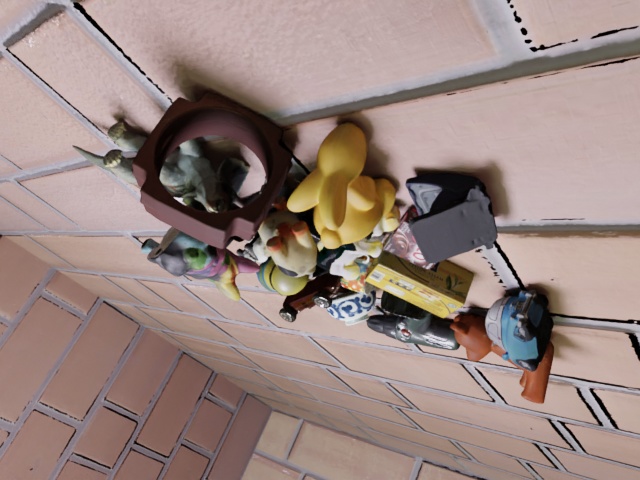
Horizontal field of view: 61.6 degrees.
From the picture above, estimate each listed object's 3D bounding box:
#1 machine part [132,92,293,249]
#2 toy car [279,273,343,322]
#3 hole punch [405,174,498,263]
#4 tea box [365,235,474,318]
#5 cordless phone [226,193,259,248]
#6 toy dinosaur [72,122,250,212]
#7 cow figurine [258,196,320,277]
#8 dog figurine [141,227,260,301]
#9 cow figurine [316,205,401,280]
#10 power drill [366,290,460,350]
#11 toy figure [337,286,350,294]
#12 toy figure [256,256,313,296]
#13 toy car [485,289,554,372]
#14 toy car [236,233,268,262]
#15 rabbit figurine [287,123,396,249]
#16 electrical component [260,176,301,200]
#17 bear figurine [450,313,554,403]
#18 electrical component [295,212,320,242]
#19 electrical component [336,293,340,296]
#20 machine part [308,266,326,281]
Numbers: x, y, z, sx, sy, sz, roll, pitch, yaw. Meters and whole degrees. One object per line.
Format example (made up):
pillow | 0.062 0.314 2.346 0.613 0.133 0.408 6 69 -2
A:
machine part | -0.159 -0.104 0.811 0.201 0.201 0.087 26 157 0
toy car | -0.012 0.107 1.062 0.053 0.089 0.202 41 144 -15
hole punch | 0.187 -0.040 0.770 0.116 0.092 0.142 -18 136 15
tea box | 0.180 0.069 0.985 0.170 0.068 0.098 25 155 -2
cordless phone | -0.179 -0.066 1.073 0.146 0.089 0.184 35 142 -24
toy dinosaur | -0.284 -0.126 1.001 0.405 0.131 0.192 13 152 39
cow figurine | -0.058 -0.003 0.897 0.195 0.085 0.127 48 166 56
dog figurine | -0.206 0.038 1.003 0.219 0.108 0.192 35 172 -31
cow figurine | 0.055 -0.008 0.893 0.098 0.068 0.167 17 130 -29
power drill | 0.187 0.170 1.163 0.232 0.086 0.207 11 148 25
toy figure | 0.036 0.092 1.179 0.154 0.064 0.057 -22 86 52
toy figure | -0.078 0.071 1.088 0.082 0.089 0.180 30 161 -23
toy car | 0.345 0.153 0.947 0.103 0.109 0.161 12 148 37
toy car | -0.125 0.012 1.119 0.056 0.073 0.202 42 164 -8
rabbit figurine | 0.024 -0.082 0.775 0.122 0.162 0.173 28 140 26
electrical component | -0.053 -0.086 0.939 0.102 0.045 0.078 13 -179 31
bear figurine | 0.349 0.223 1.057 0.196 0.131 0.120 11 -175 15
electrical component | -0.002 -0.003 1.030 0.134 0.058 0.115 34 152 -16
electrical component | 0.055 0.121 1.259 0.063 0.021 0.094 35 154 -18
machine part | -0.001 0.062 1.148 0.139 0.084 0.039 -11 105 36
